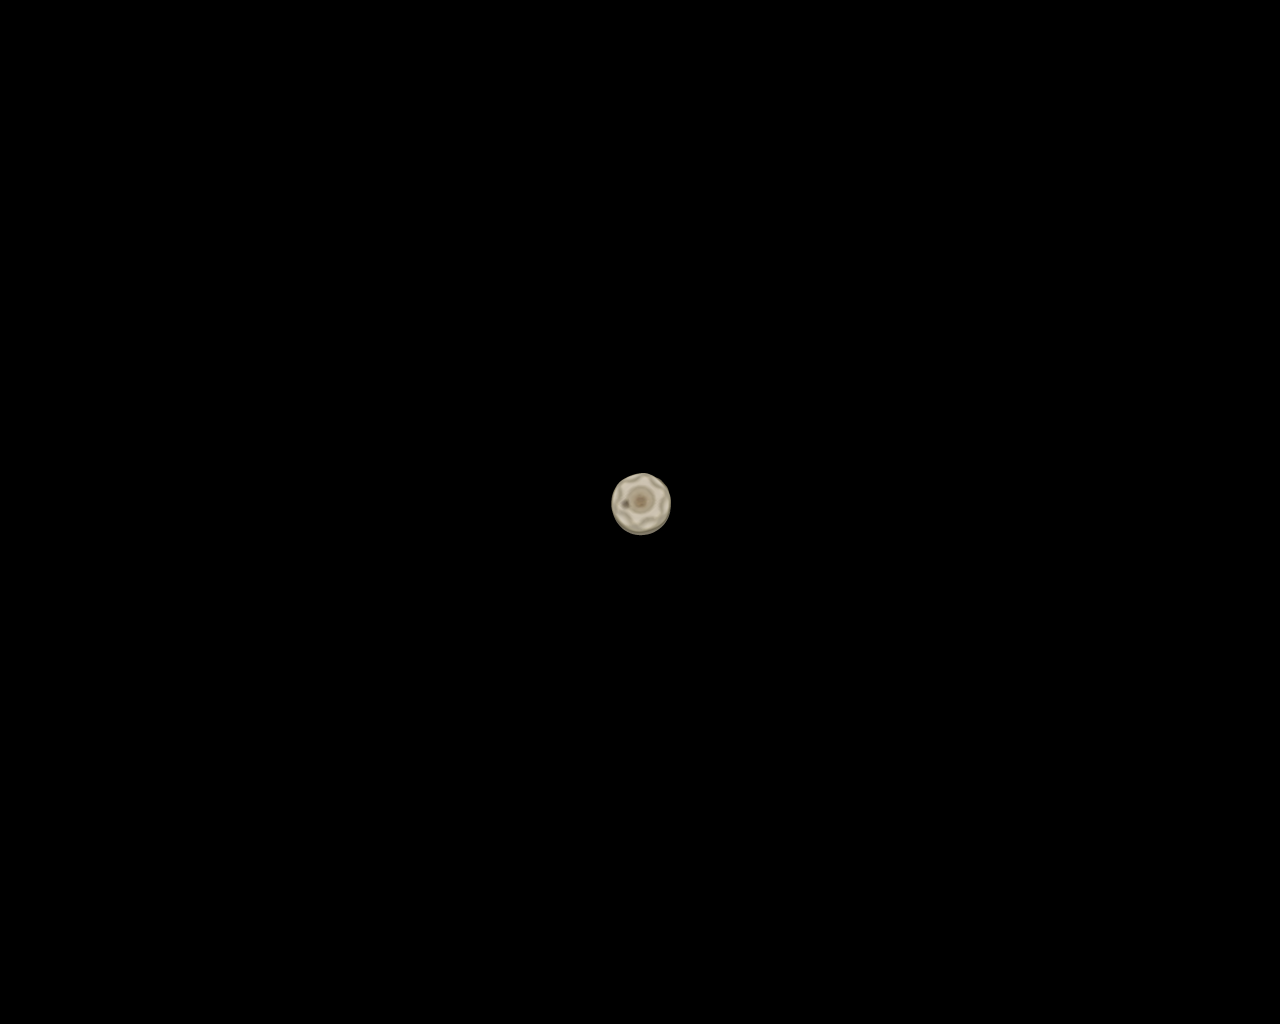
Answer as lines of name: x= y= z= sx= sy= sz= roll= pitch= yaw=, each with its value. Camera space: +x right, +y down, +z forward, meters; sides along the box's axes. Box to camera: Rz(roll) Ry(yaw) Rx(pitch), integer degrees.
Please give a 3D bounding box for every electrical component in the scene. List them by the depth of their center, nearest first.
electrical component: x=0.001 y=-0.003 z=0.650 sx=0.035 sy=0.035 sz=0.061 roll=0 pitch=-9 yaw=0
